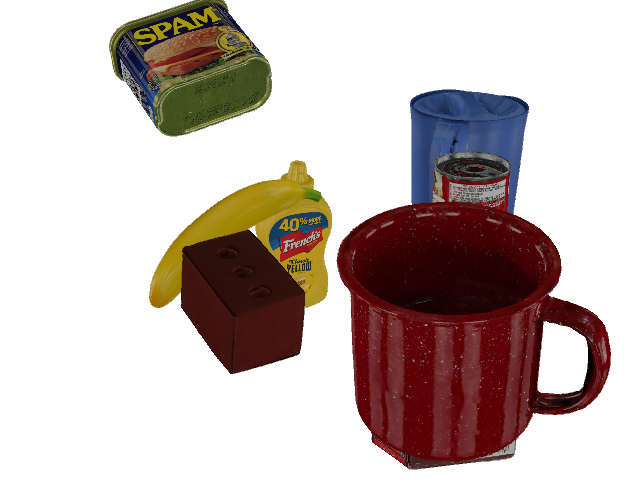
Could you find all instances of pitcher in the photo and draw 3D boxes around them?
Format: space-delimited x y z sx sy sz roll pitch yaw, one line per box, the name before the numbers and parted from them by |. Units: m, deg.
pitcher | 0.162 -0.045 1.240 0.149 0.243 0.145 -9 24 -21

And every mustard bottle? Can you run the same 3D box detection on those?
mustard bottle | -0.033 -0.008 1.319 0.096 0.192 0.058 -7 29 -22

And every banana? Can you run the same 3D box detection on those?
banana | -0.091 -0.005 1.017 0.198 0.069 0.037 -32 41 3

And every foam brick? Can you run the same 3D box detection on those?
foam brick | -0.052 0.039 0.697 0.052 0.051 0.078 -15 41 -29

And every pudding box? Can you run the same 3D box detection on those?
pudding box | 0.115 0.182 1.010 0.113 0.039 0.090 -1 7 -20

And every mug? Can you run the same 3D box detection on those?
mug | 0.066 0.043 0.461 0.117 0.081 0.093 11 34 21

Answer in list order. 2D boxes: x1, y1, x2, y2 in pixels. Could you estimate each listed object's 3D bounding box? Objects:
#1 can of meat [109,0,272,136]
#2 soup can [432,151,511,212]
can of meat | -0.098 -0.133 0.822 0.102 0.084 0.057 -23 -37 -19
soup can | 0.134 -0.021 0.959 0.068 0.102 0.068 -1 24 0
